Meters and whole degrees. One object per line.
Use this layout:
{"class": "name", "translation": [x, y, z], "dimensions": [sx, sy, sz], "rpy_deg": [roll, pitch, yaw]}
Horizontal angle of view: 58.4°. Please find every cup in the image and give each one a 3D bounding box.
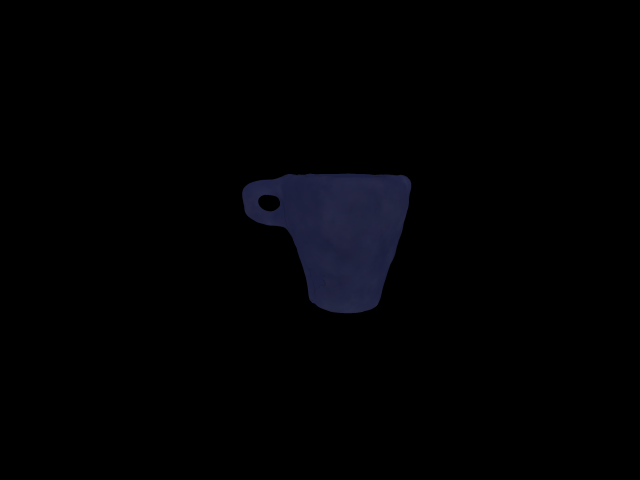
{"class": "cup", "translation": [0.004, 0.001, 0.400], "dimensions": [0.117, 0.095, 0.092], "rpy_deg": [1, 7, 5]}
